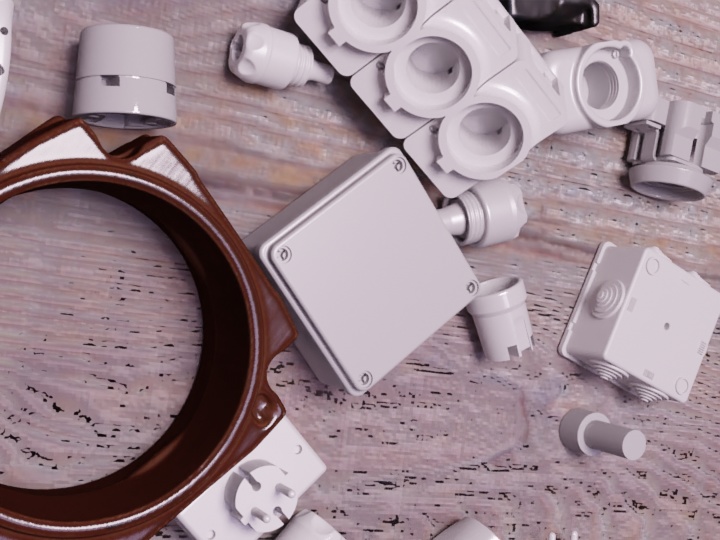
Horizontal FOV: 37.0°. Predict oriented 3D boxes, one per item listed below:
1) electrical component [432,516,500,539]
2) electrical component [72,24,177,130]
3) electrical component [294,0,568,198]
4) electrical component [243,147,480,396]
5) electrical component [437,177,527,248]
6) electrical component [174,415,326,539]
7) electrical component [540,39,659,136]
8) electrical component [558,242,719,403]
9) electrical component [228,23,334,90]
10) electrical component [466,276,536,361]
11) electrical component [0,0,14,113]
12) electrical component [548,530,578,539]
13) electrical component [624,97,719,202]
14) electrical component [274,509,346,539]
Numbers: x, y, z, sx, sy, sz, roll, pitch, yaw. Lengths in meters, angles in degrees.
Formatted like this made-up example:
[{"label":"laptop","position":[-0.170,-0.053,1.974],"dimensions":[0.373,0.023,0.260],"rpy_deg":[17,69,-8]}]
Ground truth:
[{"label":"electrical component","position":[0.069,0.215,0.700],"dimensions":[0.077,0.043,0.079],"rpy_deg":[-43,110,-19]},{"label":"electrical component","position":[-0.126,-0.103,0.579],"dimensions":[0.055,0.055,0.047],"rpy_deg":[2,88,-27]},{"label":"electrical component","position":[0.044,-0.127,0.636],"dimensions":[0.089,0.061,0.150],"rpy_deg":[-33,113,23]},{"label":"electrical component","position":[0.000,0.000,0.647],"dimensions":[0.109,0.056,0.108],"rpy_deg":[-39,109,-20]},{"label":"electrical component","position":[0.072,-0.035,0.690],"dimensions":[0.062,0.043,0.043],"rpy_deg":[-13,98,-25]},{"label":"electrical component","position":[-0.060,0.126,0.611],"dimensions":[0.083,0.076,0.047],"rpy_deg":[-43,110,-19]},{"label":"electrical component","position":[0.148,-0.121,0.715],"dimensions":[0.095,0.059,0.053],"rpy_deg":[-13,98,-26]},{"label":"electrical component","position":[0.200,0.038,0.755],"dimensions":[0.100,0.048,0.099],"rpy_deg":[28,80,-25]},{"label":"electrical component","position":[-0.044,-0.122,0.631],"dimensions":[0.061,0.035,0.035],"rpy_deg":[11,87,-30]},{"label":"electrical component","position":[0.093,0.032,0.705],"dimensions":[0.040,0.040,0.046],"rpy_deg":[-23,104,-24]},{"label":"electrical component","position":[-0.219,-0.104,0.537],"dimensions":[0.079,0.043,0.077],"rpy_deg":[8,89,-27]},{"label":"electrical component","position":[0.136,0.218,0.734],"dimensions":[0.077,0.043,0.079],"rpy_deg":[3,91,-27]},{"label":"electrical component","position":[0.221,-0.082,0.756],"dimensions":[0.078,0.058,0.057],"rpy_deg":[16,82,-27]},{"label":"electrical component","position":[-0.037,0.178,0.644],"dimensions":[0.062,0.043,0.043],"rpy_deg":[-48,112,-16]}]
